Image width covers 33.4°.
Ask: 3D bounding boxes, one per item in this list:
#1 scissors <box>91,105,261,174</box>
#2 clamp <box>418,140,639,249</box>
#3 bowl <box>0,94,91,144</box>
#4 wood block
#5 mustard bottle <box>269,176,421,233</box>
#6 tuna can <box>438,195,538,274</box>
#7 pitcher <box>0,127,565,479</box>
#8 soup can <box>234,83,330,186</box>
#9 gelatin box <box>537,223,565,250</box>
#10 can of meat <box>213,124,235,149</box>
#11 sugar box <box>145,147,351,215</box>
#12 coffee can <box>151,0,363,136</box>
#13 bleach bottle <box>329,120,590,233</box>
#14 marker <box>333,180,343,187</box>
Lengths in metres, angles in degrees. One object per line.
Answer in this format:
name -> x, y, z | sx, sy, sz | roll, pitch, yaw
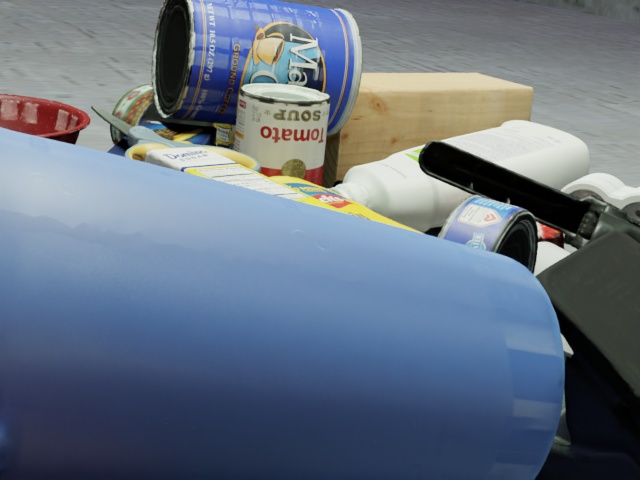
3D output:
scissors -> -0.100, -0.065, 0.723 | 0.096, 0.016, 0.202 | 3, 18, -17
clamp -> 0.172, -0.013, 0.709 | 0.209, 0.036, 0.165 | 13, 16, -46
bowl -> -0.262, -0.074, 0.836 | 0.162, 0.055, 0.162 | 5, 18, -2
wood block -> 0.082, -0.102, 0.973 | 0.205, 0.090, 0.091 | -5, 20, -30
mustard bottle -> -0.004, 0.000, 0.677 | 0.096, 0.058, 0.192 | -12, 23, -30
tuna can -> 0.091, 0.020, 0.599 | 0.034, 0.086, 0.086 | 17, 21, 28
pitcher -> -0.039, 0.034, 0.401 | 0.242, 0.149, 0.145 | 10, -17, -24
soup can -> -0.030, -0.059, 0.782 | 0.068, 0.102, 0.068 | 6, 17, -2
gelatin box -> 0.134, 0.004, 0.753 | 0.073, 0.030, 0.089 | 9, 18, 10
can of meat -> -0.064, -0.110, 0.961 | 0.057, 0.084, 0.102 | -2, 19, -23
sugar box -> -0.037, 0.015, 0.565 | 0.048, 0.093, 0.176 | -9, 22, -39
coffee can -> -0.051, -0.139, 0.841 | 0.140, 0.103, 0.103 | 3, 17, -24
bleach bottle -> 0.101, -0.047, 0.854 | 0.250, 0.068, 0.103 | -12, 23, -38
marker -> 0.061, -0.045, 0.902 | 0.120, 0.020, 0.020 | -7, 21, -33
